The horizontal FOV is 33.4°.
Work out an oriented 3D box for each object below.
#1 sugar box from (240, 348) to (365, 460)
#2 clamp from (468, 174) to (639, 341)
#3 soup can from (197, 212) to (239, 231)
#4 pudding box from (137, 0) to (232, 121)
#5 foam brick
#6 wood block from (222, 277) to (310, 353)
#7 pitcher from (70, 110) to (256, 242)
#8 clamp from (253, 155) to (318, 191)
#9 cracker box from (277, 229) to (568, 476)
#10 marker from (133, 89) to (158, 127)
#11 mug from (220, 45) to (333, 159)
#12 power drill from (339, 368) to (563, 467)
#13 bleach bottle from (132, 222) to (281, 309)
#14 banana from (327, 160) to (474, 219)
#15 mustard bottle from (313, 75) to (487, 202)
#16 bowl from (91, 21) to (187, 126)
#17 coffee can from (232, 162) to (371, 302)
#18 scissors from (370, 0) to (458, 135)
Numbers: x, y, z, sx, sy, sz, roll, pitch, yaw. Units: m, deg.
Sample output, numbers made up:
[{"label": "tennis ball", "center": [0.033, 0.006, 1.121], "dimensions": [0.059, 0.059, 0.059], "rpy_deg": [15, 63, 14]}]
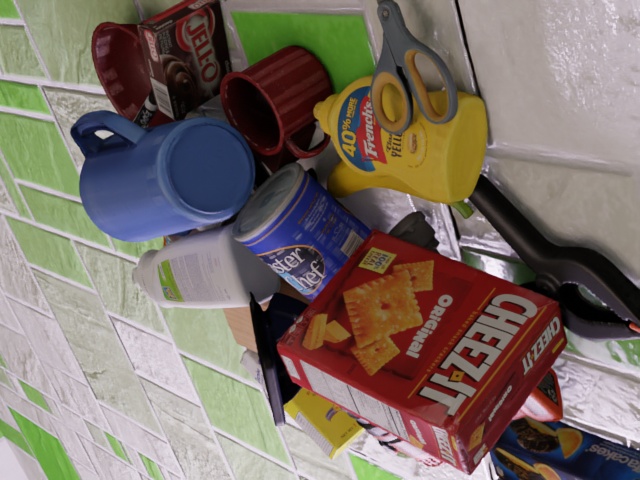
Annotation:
[{"label": "sugar box", "center": [-0.010, 0.185, 1.369], "dimensions": [0.176, 0.093, 0.048], "rpy_deg": [45, 148, 14]}, {"label": "clamp", "center": [0.207, 0.027, 0.955], "dimensions": [0.210, 0.036, 0.164], "rpy_deg": [21, 139, 45]}, {"label": "soup can", "center": [-0.135, -0.042, 1.335], "dimensions": [0.102, 0.068, 0.068], "rpy_deg": [36, 146, 27]}, {"label": "pudding box", "center": [-0.144, -0.200, 1.162], "dimensions": [0.039, 0.089, 0.113], "rpy_deg": [33, 145, 34]}, {"label": "foam brick", "center": [-0.051, -0.121, 1.152], "dimensions": [0.078, 0.051, 0.053], "rpy_deg": [45, 148, 15]}, {"label": "wood block", "center": [-0.020, 0.096, 1.294], "dimensions": [0.206, 0.090, 0.090], "rpy_deg": [17, 134, 46]}, {"label": "pitcher", "center": [-0.174, -0.073, 1.159], "dimensions": [0.243, 0.149, 0.145], "rpy_deg": [-4, 89, 62]}, {"label": "clamp", "center": [-0.049, -0.040, 1.244], "dimensions": [0.120, 0.039, 0.171], "rpy_deg": [36, 146, 30]}, {"label": "cracker box", "center": [0.091, 0.094, 0.982], "dimensions": [0.214, 0.164, 0.072], "rpy_deg": [22, 149, 38]}, {"label": "marker", "center": [-0.202, -0.151, 1.252], "dimensions": [0.020, 0.020, 0.121], "rpy_deg": [53, 150, 1]}, {"label": "mug", "center": [-0.033, -0.136, 1.079], "dimensions": [0.117, 0.081, 0.093], "rpy_deg": [51, 151, 5]}, {"label": "power drill", "center": [0.129, 0.157, 1.054], "dimensions": [0.188, 0.057, 0.184], "rpy_deg": [-23, 139, 30]}, {"label": "bleach bottle", "center": [-0.155, 0.033, 1.301], "dimensions": [0.251, 0.067, 0.102], "rpy_deg": [-5, 104, 49]}, {"label": "banana", "center": [0.064, -0.059, 1.068], "dimensions": [0.198, 0.037, 0.069], "rpy_deg": [14, 132, 48]}, {"label": "mustard bottle", "center": [0.064, -0.103, 0.991], "dimensions": [0.192, 0.058, 0.096], "rpy_deg": [22, 115, 44]}, {"label": "bowl", "center": [-0.203, -0.198, 1.281], "dimensions": [0.162, 0.055, 0.162], "rpy_deg": [35, 146, 29]}, {"label": "coffee can", "center": [-0.007, 0.001, 1.124], "dimensions": [0.140, 0.102, 0.103], "rpy_deg": [41, 155, -20]}, {"label": "scissors", "center": [0.052, -0.178, 0.924], "dimensions": [0.096, 0.016, 0.202], "rpy_deg": [-41, 73, 43]}]
